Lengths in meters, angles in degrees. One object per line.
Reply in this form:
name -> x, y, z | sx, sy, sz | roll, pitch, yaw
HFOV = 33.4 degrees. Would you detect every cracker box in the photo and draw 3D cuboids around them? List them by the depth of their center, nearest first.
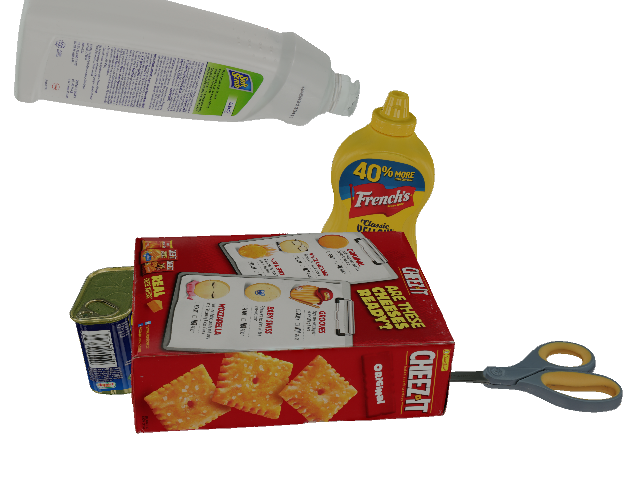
cracker box -> -0.028, 0.062, 0.774 | 0.213, 0.072, 0.164 | -1, 29, -9

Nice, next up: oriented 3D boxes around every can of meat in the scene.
can of meat -> -0.192, 0.085, 1.004 | 0.057, 0.084, 0.102 | -4, 25, 4

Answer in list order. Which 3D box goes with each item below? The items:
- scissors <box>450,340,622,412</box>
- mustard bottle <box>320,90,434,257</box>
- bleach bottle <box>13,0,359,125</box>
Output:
scissors -> 0.159, 0.109, 0.925 | 0.202, 0.016, 0.096 | 10, 29, 6
mustard bottle -> 0.056, -0.048, 0.998 | 0.096, 0.192, 0.058 | 9, 28, -2
bleach bottle -> -0.096, -0.128, 0.802 | 0.250, 0.068, 0.103 | 11, -33, -13
